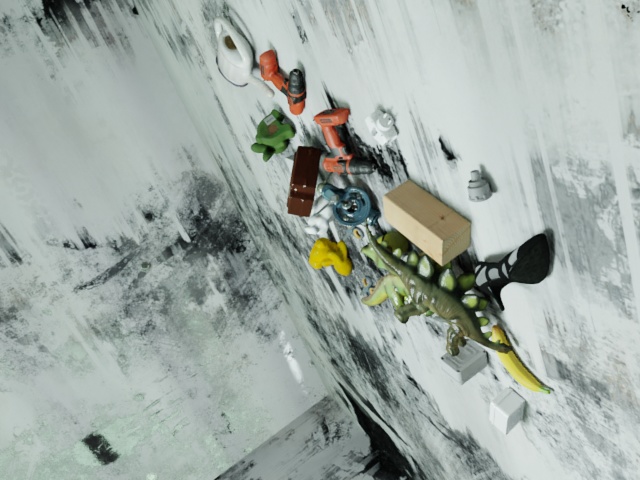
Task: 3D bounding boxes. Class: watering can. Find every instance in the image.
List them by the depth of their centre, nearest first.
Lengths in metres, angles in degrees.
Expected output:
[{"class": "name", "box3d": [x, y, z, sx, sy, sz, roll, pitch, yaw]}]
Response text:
[{"class": "watering can", "box3d": [-0.267, -0.589, 1.750, 0.349, 0.105, 0.222, 58, 164, 4]}]

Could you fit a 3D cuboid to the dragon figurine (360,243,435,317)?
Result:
[{"class": "dragon figurine", "box3d": [0.206, 0.099, 1.462, 0.408, 0.124, 0.240, -11, 117, 48]}]

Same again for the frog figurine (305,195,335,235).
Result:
[{"class": "frog figurine", "box3d": [0.005, -0.088, 1.742, 0.121, 0.161, 0.137, 65, 161, -14]}]
